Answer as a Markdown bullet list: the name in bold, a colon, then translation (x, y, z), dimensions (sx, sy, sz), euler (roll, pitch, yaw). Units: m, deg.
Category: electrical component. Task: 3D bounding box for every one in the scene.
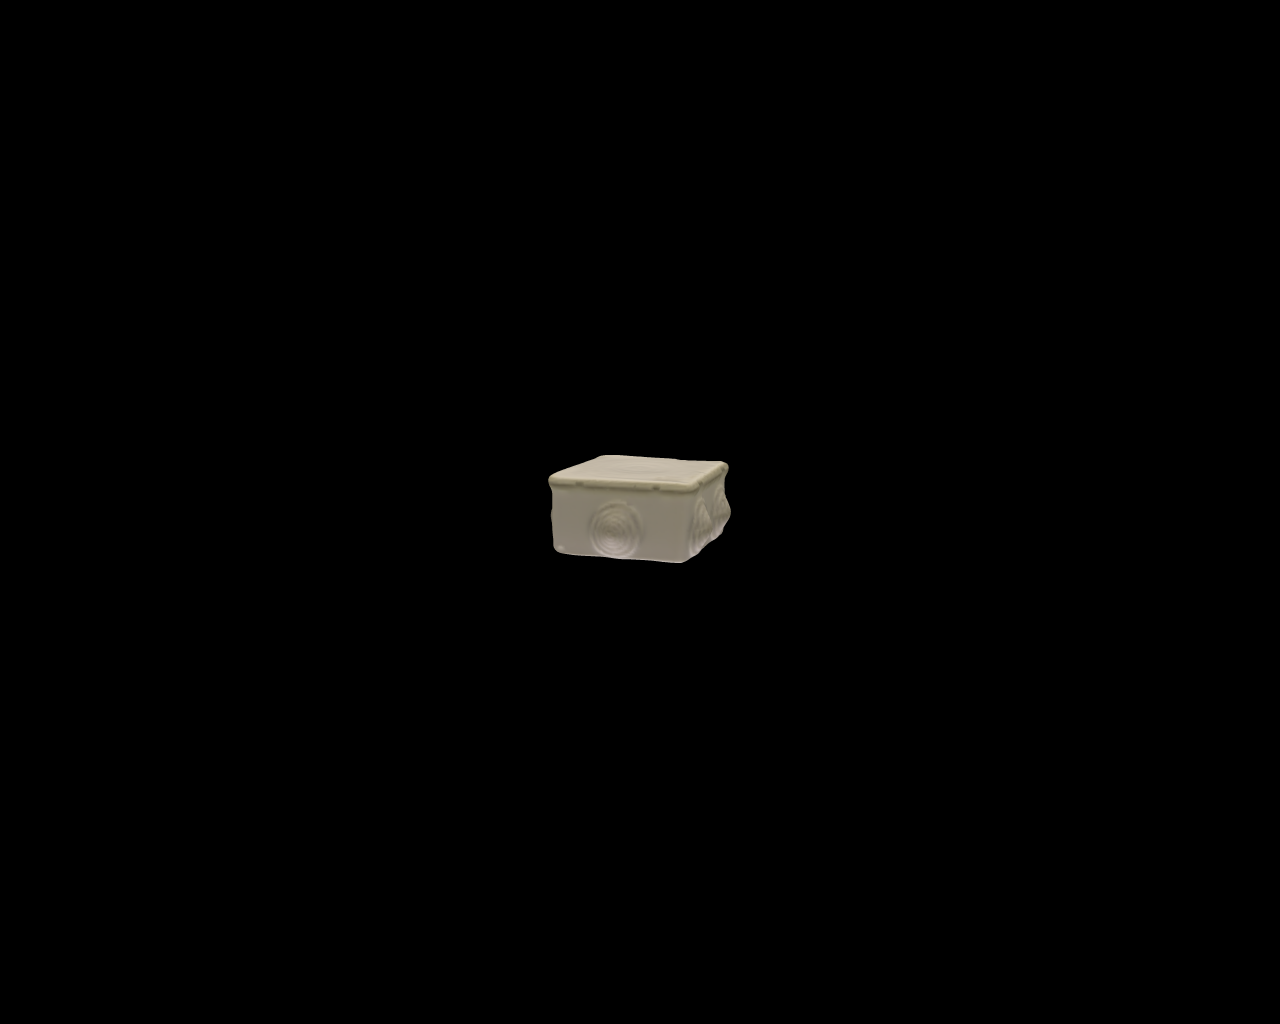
- **electrical component**: translation (0.001, -0.003, 0.650), dimensions (0.100, 0.048, 0.100), euler (4, 13, 19)
